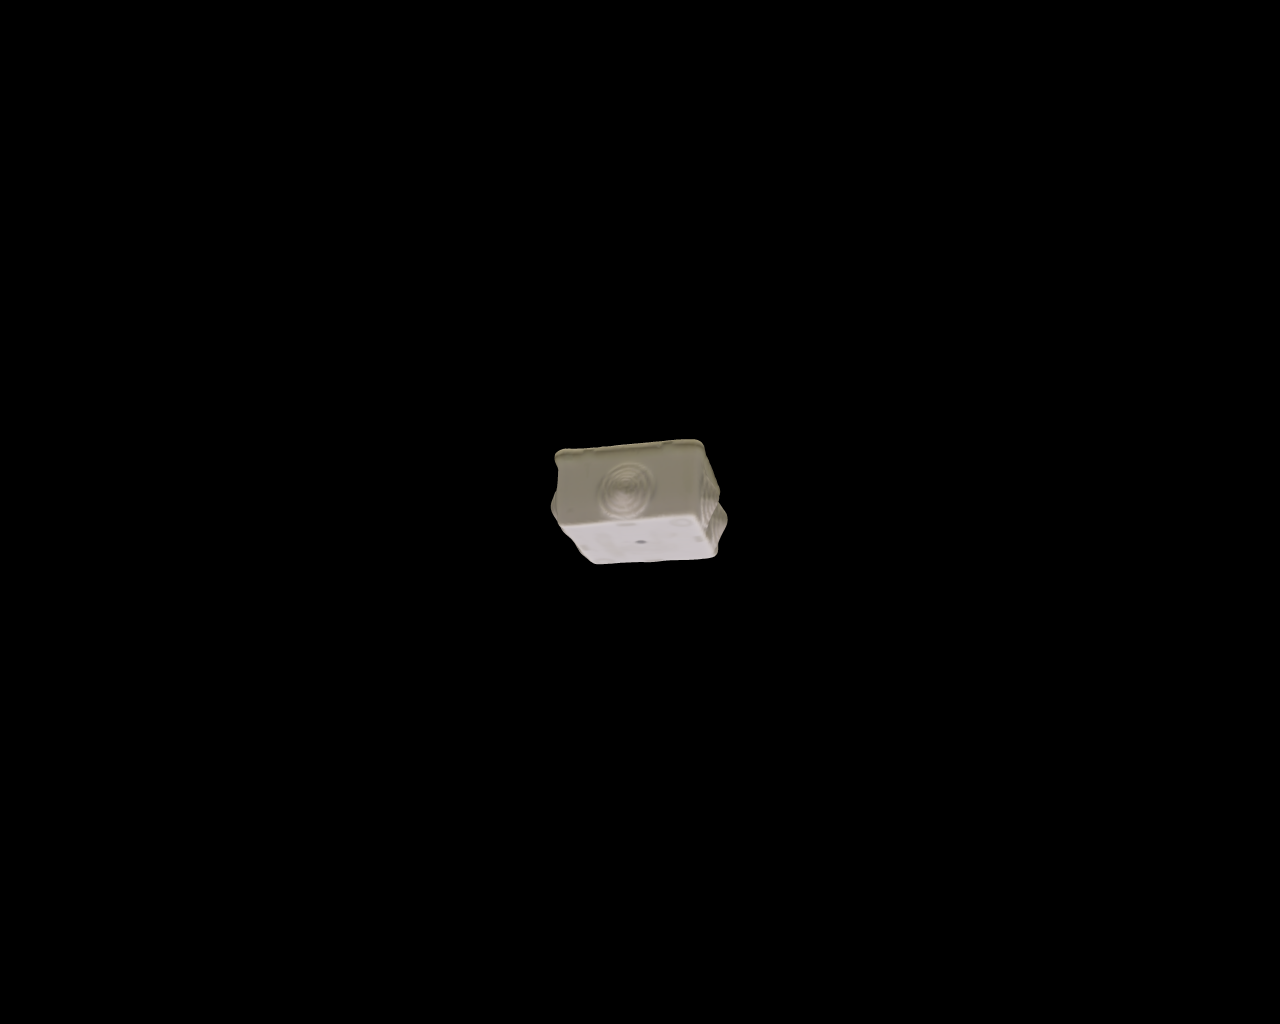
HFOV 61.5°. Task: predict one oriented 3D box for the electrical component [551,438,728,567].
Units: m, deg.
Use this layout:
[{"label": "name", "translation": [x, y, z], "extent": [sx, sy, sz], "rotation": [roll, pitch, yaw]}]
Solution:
[{"label": "electrical component", "translation": [0.001, -0.003, 0.650], "extent": [0.100, 0.048, 0.099], "rotation": [-4, -20, 11]}]
